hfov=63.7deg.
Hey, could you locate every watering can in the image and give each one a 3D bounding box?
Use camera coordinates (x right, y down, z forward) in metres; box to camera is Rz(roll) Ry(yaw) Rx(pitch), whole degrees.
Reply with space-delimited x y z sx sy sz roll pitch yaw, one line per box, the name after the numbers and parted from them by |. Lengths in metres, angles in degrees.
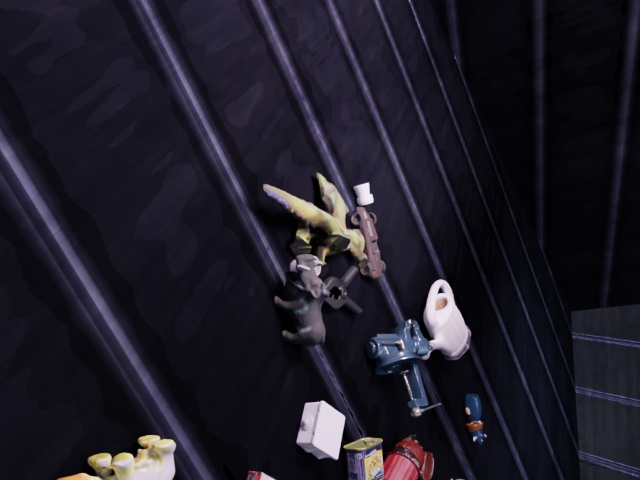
0.376 0.284 1.586 0.221 0.103 0.356 57 37 -25 | watering can

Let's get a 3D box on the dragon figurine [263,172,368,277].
0.004 -0.062 1.225 0.403 0.121 0.249 50 24 -35 | dragon figurine
